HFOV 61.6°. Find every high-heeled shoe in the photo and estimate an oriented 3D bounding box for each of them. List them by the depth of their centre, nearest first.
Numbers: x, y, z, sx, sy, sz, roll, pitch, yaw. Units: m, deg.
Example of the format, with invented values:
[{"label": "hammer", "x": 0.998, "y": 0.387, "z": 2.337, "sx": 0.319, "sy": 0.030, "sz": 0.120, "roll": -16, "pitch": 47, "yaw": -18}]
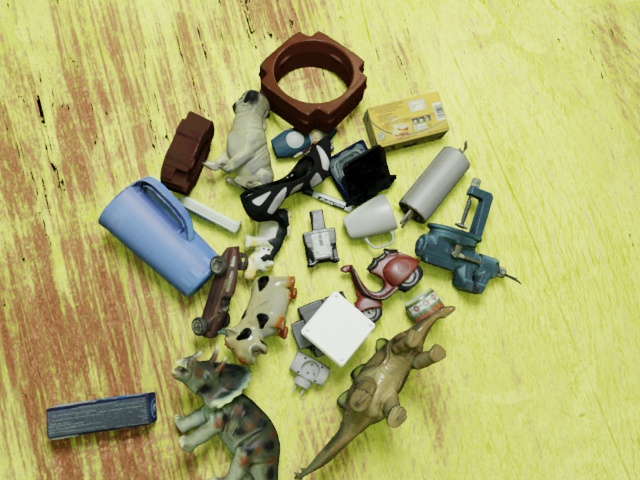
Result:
[{"label": "high-heeled shoe", "x": -0.070, "y": -0.140, "z": 1.107, "sx": 0.145, "sy": 0.086, "sz": 0.248, "roll": 38, "pitch": 70, "yaw": -42}]

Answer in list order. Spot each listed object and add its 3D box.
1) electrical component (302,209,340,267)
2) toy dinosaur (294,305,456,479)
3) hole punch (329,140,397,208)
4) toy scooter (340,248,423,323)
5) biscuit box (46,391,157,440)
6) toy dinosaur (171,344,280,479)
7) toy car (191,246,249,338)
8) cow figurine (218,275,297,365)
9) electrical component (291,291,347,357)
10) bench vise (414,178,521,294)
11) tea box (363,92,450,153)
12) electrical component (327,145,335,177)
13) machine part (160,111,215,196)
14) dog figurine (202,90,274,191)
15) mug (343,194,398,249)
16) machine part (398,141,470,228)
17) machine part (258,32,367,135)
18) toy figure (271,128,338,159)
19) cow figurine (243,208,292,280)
[{"label": "electrical component", "x": -0.002, "y": -0.004, "z": 1.169, "sx": 0.075, "sy": 0.048, "sz": 0.119, "roll": -13, "pitch": 84, "yaw": -6}, {"label": "toy dinosaur", "x": 0.107, "y": 0.302, "z": 1.063, "sx": 0.105, "sy": 0.198, "sz": 0.471, "roll": 43, "pitch": 82, "yaw": 1}, {"label": "hole punch", "x": 0.085, "y": -0.149, "z": 1.179, "sx": 0.142, "sy": 0.092, "sz": 0.115, "roll": -33, "pitch": 126, "yaw": -19}, {"label": "toy scooter", "x": 0.123, "y": 0.080, "z": 1.157, "sx": 0.184, "sy": 0.075, "sz": 0.135, "roll": -42, "pitch": 87, "yaw": -4}, {"label": "biscuit box", "x": -0.436, "y": 0.352, "z": 1.085, "sx": 0.203, "sy": 0.059, "sz": 0.062, "roll": -6, "pitch": 83, "yaw": -5}, {"label": "toy dinosaur", "x": -0.158, "y": 0.392, "z": 1.079, "sx": 0.192, "sy": 0.131, "sz": 0.404, "roll": -39, "pitch": 93, "yaw": -7}, {"label": "toy car", "x": -0.198, "y": 0.109, "z": 1.090, "sx": 0.053, "sy": 0.089, "sz": 0.202, "roll": 28, "pitch": 105, "yaw": 27}, {"label": "cow figurine", "x": -0.126, "y": 0.161, "z": 1.100, "sx": 0.127, "sy": 0.085, "sz": 0.195, "roll": 7, "pitch": 58, "yaw": 13}, {"label": "electrical component", "x": 0.008, "y": 0.182, "z": 1.142, "sx": 0.134, "sy": 0.058, "sz": 0.115, "roll": -22, "pitch": 83, "yaw": -7}, {"label": "bench vise", "x": 0.326, "y": -0.011, "z": 1.161, "sx": 0.224, "sy": 0.129, "sz": 0.240, "roll": 18, "pitch": 87, "yaw": -3}, {"label": "tea box", "x": 0.192, "y": -0.260, "z": 1.206, "sx": 0.170, "sy": 0.068, "sz": 0.098, "roll": -13, "pitch": 84, "yaw": -5}, {"label": "electrical component", "x": 0.002, "y": -0.169, "z": 1.204, "sx": 0.094, "sy": 0.021, "sz": 0.063, "roll": -34, "pitch": 86, "yaw": -7}, {"label": "machine part", "x": -0.270, "y": -0.175, "z": 1.112, "sx": 0.056, "sy": 0.179, "sz": 0.179, "roll": 21, "pitch": 82, "yaw": -5}, {"label": "dog figurine", "x": -0.133, "y": -0.201, "z": 1.145, "sx": 0.121, "sy": 0.172, "sz": 0.190, "roll": 21, "pitch": 77, "yaw": 41}, {"label": "mug", "x": 0.110, "y": -0.032, "z": 1.172, "sx": 0.107, "sy": 0.081, "sz": 0.109, "roll": -20, "pitch": 92, "yaw": 4}, {"label": "machine part", "x": 0.254, "y": -0.122, "z": 1.190, "sx": 0.079, "sy": 0.079, "sz": 0.243, "roll": 39, "pitch": 81, "yaw": 1}, {"label": "machine part", "x": -0.016, "y": -0.340, "z": 1.168, "sx": 0.201, "sy": 0.087, "sz": 0.201, "roll": 37, "pitch": 67, "yaw": 13}, {"label": "toy figure", "x": -0.031, "y": -0.225, "z": 1.193, "sx": 0.154, "sy": 0.058, "sz": 0.064, "roll": -21, "pitch": 119, "yaw": -8}, {"label": "cow figurine", "x": -0.115, "y": 0.008, "z": 1.153, "sx": 0.098, "sy": 0.068, "sz": 0.167, "roll": 9, "pitch": 83, "yaw": -10}]
